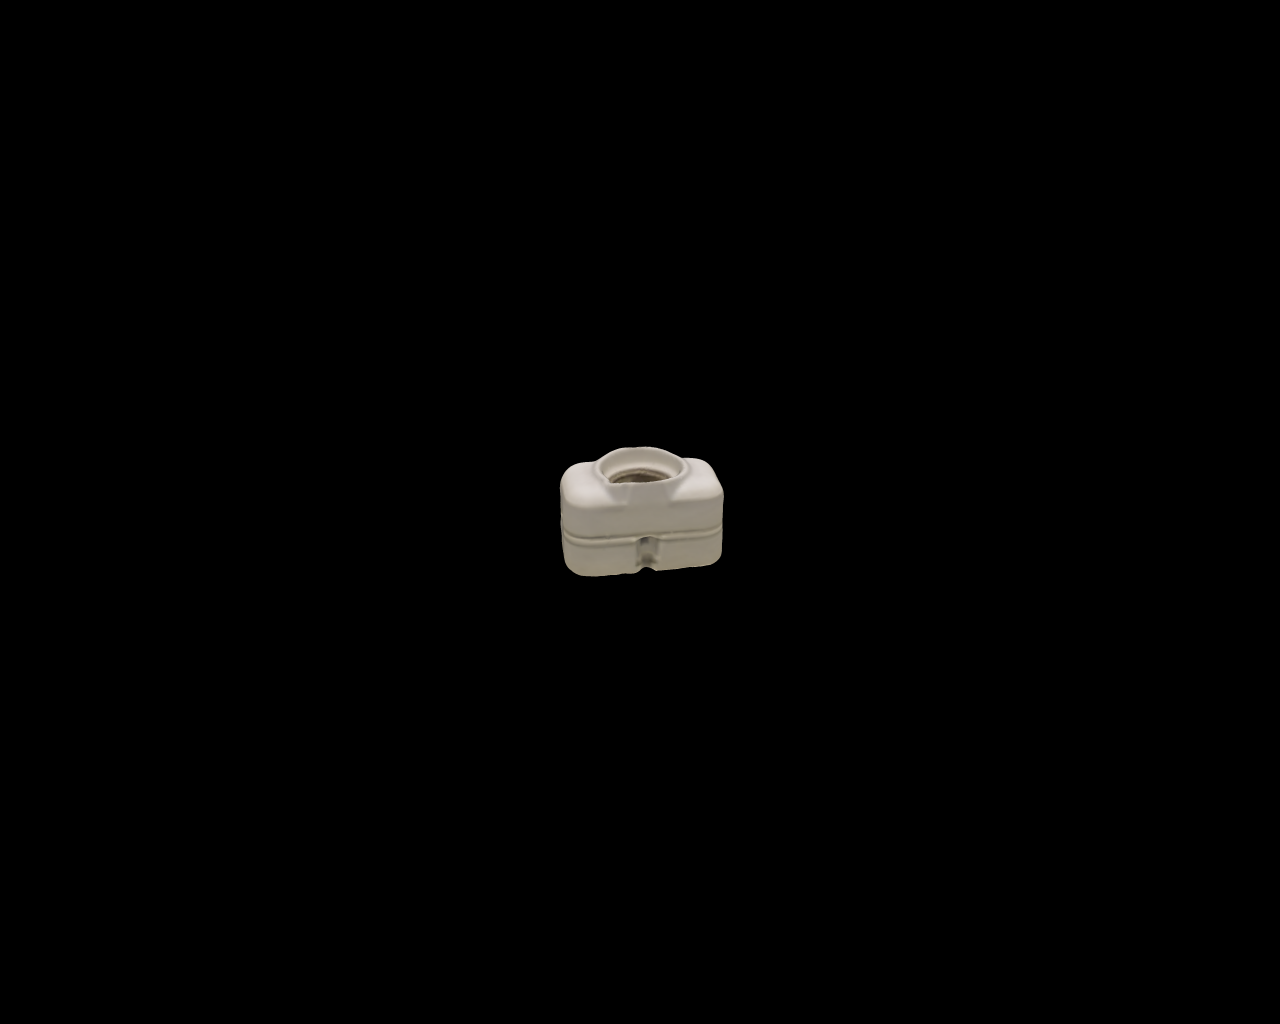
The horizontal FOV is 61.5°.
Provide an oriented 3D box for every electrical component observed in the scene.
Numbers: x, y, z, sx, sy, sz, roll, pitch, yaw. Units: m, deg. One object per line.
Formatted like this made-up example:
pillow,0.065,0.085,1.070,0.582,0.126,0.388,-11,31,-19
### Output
electrical component,0.001,-0.003,0.650,0.095,0.059,0.054,-4,28,-7
